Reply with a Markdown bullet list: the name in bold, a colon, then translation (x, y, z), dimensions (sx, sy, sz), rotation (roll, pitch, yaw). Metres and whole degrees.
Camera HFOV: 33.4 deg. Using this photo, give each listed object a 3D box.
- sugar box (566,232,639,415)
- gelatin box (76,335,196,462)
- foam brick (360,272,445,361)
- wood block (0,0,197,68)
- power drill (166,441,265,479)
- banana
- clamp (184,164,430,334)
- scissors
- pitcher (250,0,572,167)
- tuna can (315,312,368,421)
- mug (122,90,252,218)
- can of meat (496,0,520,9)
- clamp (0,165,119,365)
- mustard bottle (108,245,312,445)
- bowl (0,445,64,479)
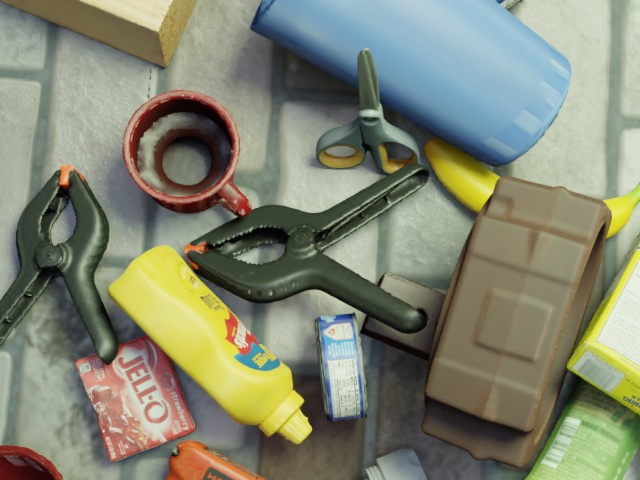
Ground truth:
- **sugar box**: translation (0.273, 0.056, 0.842), dimensions (0.093, 0.048, 0.176), rotation (34, 52, 9)
- **gelatin box**: translation (-0.150, 0.128, 0.875), dimensions (0.073, 0.030, 0.089), rotation (-20, 83, -6)
- **foam brick**: translation (0.079, 0.066, 0.885), dimensions (0.078, 0.051, 0.053), rotation (21, 81, 0)
- **wood block**: translation (-0.210, -0.236, 0.899), dimensions (0.206, 0.091, 0.090), rotation (22, 80, 1)
- **power drill**: translation (-0.097, 0.269, 0.841), dimensions (0.184, 0.057, 0.187), rotation (30, 81, 3)
- **banana**: translation (0.181, -0.035, 0.916), dimensions (0.198, 0.037, 0.069), rotation (13, 67, -1)
- **clamp**: translation (-0.006, 0.001, 0.879), dimensions (0.210, 0.036, 0.164), rotation (2, 51, 16)
- **scissors**: translation (0.023, -0.096, 0.846), dimensions (0.096, 0.201, 0.016), rotation (-5, 68, 20)
- **pitcher**: translation (0.073, -0.163, 0.860), dimensions (0.242, 0.149, 0.145), rotation (31, 123, -14)
- **tuna can**: translation (0.016, 0.102, 0.859), dimensions (0.033, 0.086, 0.086), rotation (-6, 81, -2)
- **mug**: translation (-0.102, -0.060, 0.881), dimensions (0.117, 0.081, 0.093), rotation (39, 81, 4)
- **can of meat**: translation (0.125, -0.234, 0.933), dimensions (0.084, 0.057, 0.102), rotation (-37, 84, -6)
- **clamp**: translation (-0.226, 0.024, 0.880), dimensions (0.120, 0.039, 0.171), rotation (-5, 69, 1)
- **mustard bottle**: translation (-0.080, 0.089, 0.851), dimensions (0.191, 0.096, 0.058), rotation (45, 98, 4)
- **bowl**: translation (-0.241, 0.244, 0.820), dimensions (0.162, 0.055, 0.162), rotation (-11, 61, 21)
